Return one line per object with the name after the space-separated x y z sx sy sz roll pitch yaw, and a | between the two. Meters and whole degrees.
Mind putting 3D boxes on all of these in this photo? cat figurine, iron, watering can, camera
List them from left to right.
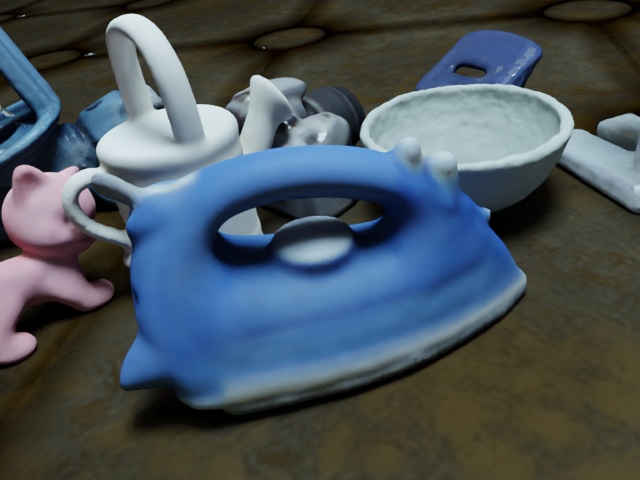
-0.207 0.003 0.409 0.067 0.118 0.128 17 41 34 | cat figurine
-0.101 -0.067 0.419 0.100 0.194 0.173 13 40 30 | watering can
-0.012 -0.100 0.534 0.137 0.101 0.142 -32 40 -31 | camera
0.003 0.001 0.340 0.258 0.142 0.118 -12 34 -5 | iron

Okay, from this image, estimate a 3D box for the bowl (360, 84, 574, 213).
0.119 -0.068 0.477 0.167 0.075 0.167 -6 33 4 | bowl

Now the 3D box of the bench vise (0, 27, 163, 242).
-0.261 -0.123 0.519 0.121 0.220 0.208 21 44 37 | bench vise

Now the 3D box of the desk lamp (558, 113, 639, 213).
0.263 -0.128 0.406 0.118 0.214 0.202 -17 34 -11 | desk lamp

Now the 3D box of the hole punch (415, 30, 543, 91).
0.160 -0.156 0.584 0.101 0.091 0.108 -27 37 -24 | hole punch
